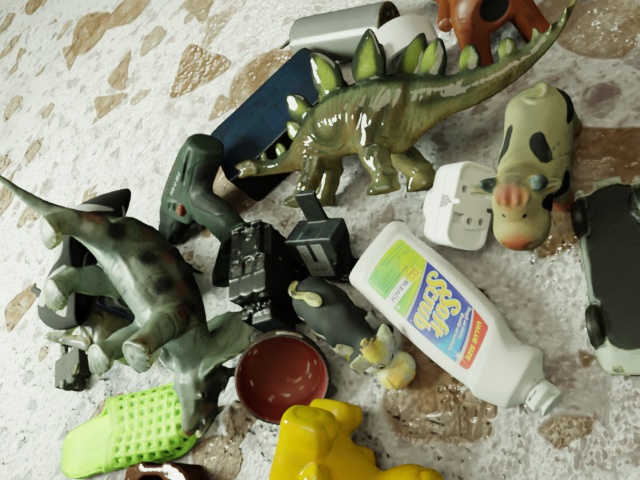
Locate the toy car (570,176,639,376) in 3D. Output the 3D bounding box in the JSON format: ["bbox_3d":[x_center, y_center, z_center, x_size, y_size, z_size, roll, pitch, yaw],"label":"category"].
[{"bbox_3d":[0.291,0.029,0.517,0.074,0.056,0.202,-14,58,34],"label":"toy car"}]

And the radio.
[{"bbox_3d":[-0.061,-0.185,0.847,0.229,0.073,0.131,-41,50,8],"label":"radio"}]

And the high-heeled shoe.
[{"bbox_3d":[-0.339,0.019,0.814,0.145,0.086,0.249,14,62,35],"label":"high-heeled shoe"}]

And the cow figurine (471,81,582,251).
[{"bbox_3d":[0.225,-0.079,0.569,0.086,0.127,0.195,1,65,37],"label":"cow figurine"}]

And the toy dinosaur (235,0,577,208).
[{"bbox_3d":[0.074,-0.151,0.665,0.472,0.105,0.198,-9,93,31],"label":"toy dinosaur"}]

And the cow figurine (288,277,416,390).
[{"bbox_3d":[0.036,0.101,0.620,0.168,0.098,0.068,33,81,40],"label":"cow figurine"}]

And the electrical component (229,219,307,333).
[{"bbox_3d":[-0.063,0.056,0.695,0.058,0.114,0.134,-21,56,24],"label":"electrical component"}]

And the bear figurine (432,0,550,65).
[{"bbox_3d":[0.204,-0.325,0.734,0.120,0.131,0.196,-34,34,13],"label":"bear figurine"}]

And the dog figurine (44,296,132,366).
[{"bbox_3d":[-0.321,0.089,0.849,0.173,0.121,0.190,7,67,30],"label":"dog figurine"}]

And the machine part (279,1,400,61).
[{"bbox_3d":[0.039,-0.324,0.849,0.243,0.079,0.079,6,70,36],"label":"machine part"}]

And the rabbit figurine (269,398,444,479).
[{"bbox_3d":[0.038,0.253,0.535,0.173,0.121,0.162,11,75,17],"label":"rabbit figurine"}]

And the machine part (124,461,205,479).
[{"bbox_3d":[-0.201,0.364,0.668,0.179,0.056,0.179,-15,60,28],"label":"machine part"}]

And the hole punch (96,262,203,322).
[{"bbox_3d":[-0.260,0.065,0.807,0.116,0.142,0.092,-100,31,-75],"label":"hole punch"}]

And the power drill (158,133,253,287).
[{"bbox_3d":[-0.171,-0.026,0.811,0.207,0.086,0.231,53,133,35],"label":"power drill"}]

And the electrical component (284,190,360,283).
[{"bbox_3d":[-0.001,-0.002,0.682,0.075,0.119,0.048,-1,38,31],"label":"electrical component"}]

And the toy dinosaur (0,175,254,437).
[{"bbox_3d":[-0.226,0.054,0.684,0.131,0.192,0.405,-40,79,32],"label":"toy dinosaur"}]

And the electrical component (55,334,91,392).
[{"bbox_3d":[-0.416,0.206,0.897,0.078,0.045,0.102,-26,55,19],"label":"electrical component"}]
